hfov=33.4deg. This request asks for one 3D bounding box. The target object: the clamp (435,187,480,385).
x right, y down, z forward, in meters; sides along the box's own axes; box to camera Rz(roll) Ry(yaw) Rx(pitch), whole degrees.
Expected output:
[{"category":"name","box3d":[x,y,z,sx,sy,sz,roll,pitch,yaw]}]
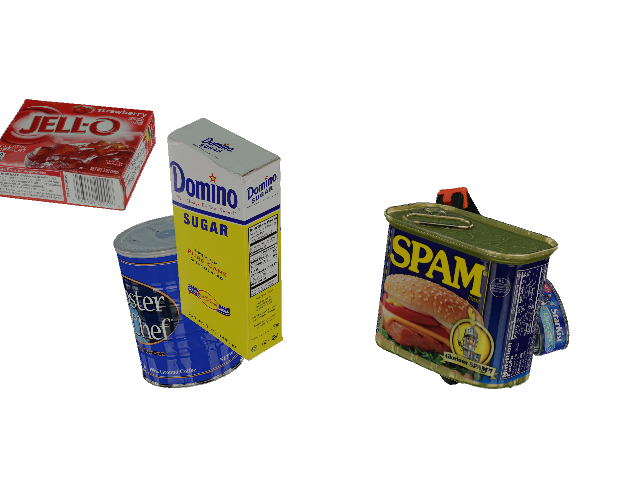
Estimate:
[{"category":"clamp","box3d":[0.127,0.042,0.952,0.039,0.171,0.120,-11,13,33]}]

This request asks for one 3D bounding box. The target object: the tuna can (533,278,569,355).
[{"category":"tuna can","box3d":[0.247,0.086,1.208,0.033,0.086,0.086,-15,2,-7]}]

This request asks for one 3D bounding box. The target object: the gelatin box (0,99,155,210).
[{"category":"gelatin box","box3d":[-0.157,-0.056,0.677,0.089,0.030,0.073,7,41,6]}]

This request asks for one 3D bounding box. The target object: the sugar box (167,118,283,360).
[{"category":"sugar box","box3d":[-0.075,0.000,0.851,0.048,0.176,0.093,-31,44,-34]}]

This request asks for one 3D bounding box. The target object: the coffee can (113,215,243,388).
[{"category":"coffee can","box3d":[-0.135,0.057,1.032,0.103,0.140,0.103,-8,19,3]}]

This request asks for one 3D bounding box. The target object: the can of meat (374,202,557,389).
[{"category":"can of meat","box3d":[0.081,0.031,0.627,0.057,0.084,0.102,-11,23,-44]}]
